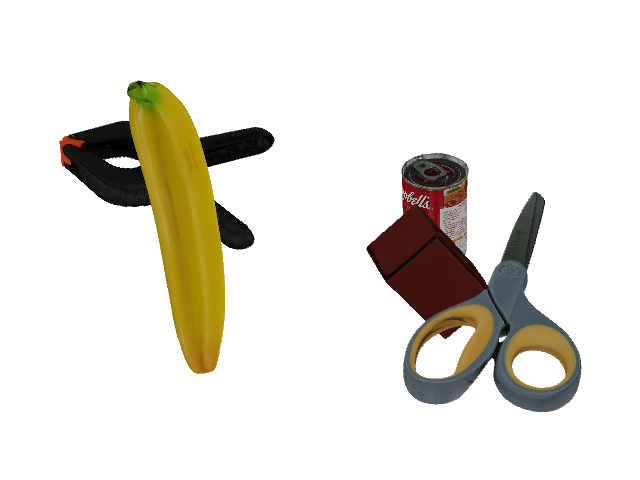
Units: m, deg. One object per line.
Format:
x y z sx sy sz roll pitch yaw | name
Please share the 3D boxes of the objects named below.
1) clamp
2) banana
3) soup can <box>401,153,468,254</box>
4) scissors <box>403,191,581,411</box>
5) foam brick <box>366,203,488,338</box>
-0.119 -0.063 0.860 0.171 0.120 0.039 19 -43 1 | clamp
-0.086 -0.015 0.636 0.037 0.198 0.069 -1 32 15 | banana
0.119 -0.030 1.108 0.068 0.102 0.068 -3 35 2 | soup can
0.118 0.031 0.582 0.096 0.016 0.201 19 39 30 | scissors
0.082 0.023 0.788 0.078 0.051 0.053 44 10 -30 | foam brick
